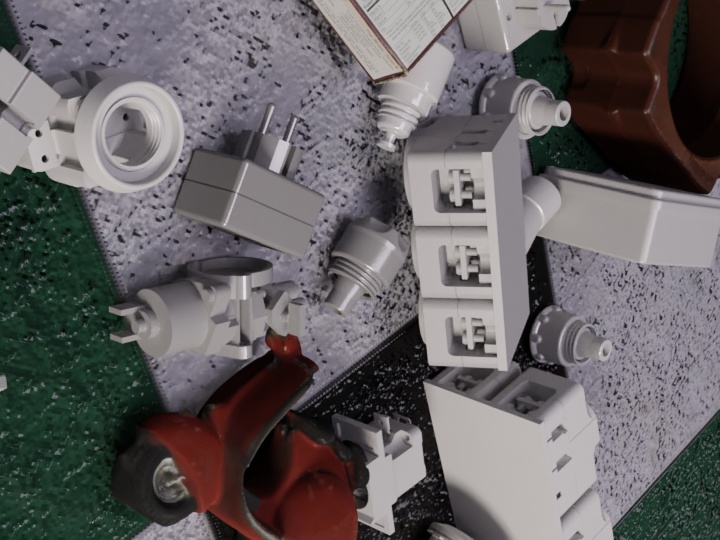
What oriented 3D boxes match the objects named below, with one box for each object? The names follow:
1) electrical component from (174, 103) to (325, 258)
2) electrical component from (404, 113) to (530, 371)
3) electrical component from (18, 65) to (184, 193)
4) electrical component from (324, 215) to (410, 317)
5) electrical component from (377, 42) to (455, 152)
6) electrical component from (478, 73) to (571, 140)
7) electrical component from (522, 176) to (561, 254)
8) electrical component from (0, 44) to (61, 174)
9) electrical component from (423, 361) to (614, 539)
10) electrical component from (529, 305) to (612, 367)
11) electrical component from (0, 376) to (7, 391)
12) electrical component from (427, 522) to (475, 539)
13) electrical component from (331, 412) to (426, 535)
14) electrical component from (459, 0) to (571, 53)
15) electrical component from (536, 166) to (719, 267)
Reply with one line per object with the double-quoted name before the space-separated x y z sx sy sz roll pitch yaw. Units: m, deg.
"electrical component" -0.056 -0.055 0.608 0.066 0.047 0.076 22 86 -47
"electrical component" 0.071 -0.020 0.719 0.089 0.062 0.150 -53 140 -60
"electrical component" -0.124 -0.069 0.528 0.078 0.057 0.058 -27 119 -38
"electrical component" 0.000 0.000 0.683 0.043 0.043 0.062 46 70 -42
"electrical component" 0.031 -0.113 0.683 0.040 0.040 0.078 29 81 -46
"electrical component" 0.118 -0.113 0.755 0.048 0.062 0.048 -15 112 -42
"electrical component" 0.119 -0.040 0.794 0.065 0.044 0.044 -45 129 -33
"electrical component" -0.175 -0.079 0.483 0.066 0.048 0.055 -61 142 -13
"electrical component" 0.123 0.158 0.807 0.060 0.105 0.186 -34 124 -34
"electrical component" 0.170 0.057 0.856 0.048 0.062 0.048 -15 111 -42
"electrical component" -0.197 0.048 0.478 0.042 0.081 0.063 1 72 -46
"electrical component" 0.076 0.228 0.800 0.051 0.080 0.080 -54 133 -13
"electrical component" 0.011 0.133 0.734 0.064 0.042 0.081 -27 120 -39
"electrical component" 0.115 -0.180 0.722 0.066 0.077 0.047 -39 126 -31
"electrical component" 0.207 -0.040 0.832 0.109 0.109 0.056 2 102 -45
